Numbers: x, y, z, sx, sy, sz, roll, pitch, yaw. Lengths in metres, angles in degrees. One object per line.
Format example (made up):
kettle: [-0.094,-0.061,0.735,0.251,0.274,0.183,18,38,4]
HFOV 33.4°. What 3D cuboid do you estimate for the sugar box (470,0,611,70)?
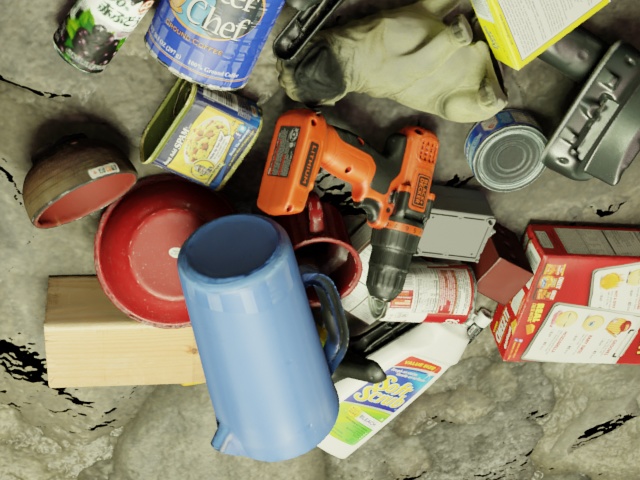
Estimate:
sugar box: [0.224,-0.246,0.977,0.176,0.048,0.093,-38,127,-7]

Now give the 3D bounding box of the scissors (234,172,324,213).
scissors: [-0.087,-0.014,1.147,0.201,0.016,0.096,-12,130,-1]

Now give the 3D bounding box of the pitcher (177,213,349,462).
pitcher: [-0.055,0.089,1.057,0.145,0.149,0.243,-4,131,8]

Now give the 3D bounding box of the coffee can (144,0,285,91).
coffee can: [-0.082,-0.217,0.937,0.102,0.103,0.140,17,122,-21]

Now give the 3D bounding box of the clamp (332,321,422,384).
clamp: [0.039,0.130,1.226,0.210,0.164,0.036,-24,101,46]

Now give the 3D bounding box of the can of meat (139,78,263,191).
can of meat: [-0.115,-0.106,1.047,0.083,0.057,0.102,24,120,-27]

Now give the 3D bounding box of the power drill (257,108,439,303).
power drill: [0.030,-0.041,1.054,0.187,0.057,0.184,16,84,-38]

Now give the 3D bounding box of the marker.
marker: [0.166,0.131,1.301,0.020,0.020,0.121,24,120,-25]

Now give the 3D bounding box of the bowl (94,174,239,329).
bowl: [-0.148,0.013,1.082,0.162,0.055,0.162,-1,93,-11]

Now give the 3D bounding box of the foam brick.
foam brick: [0.193,0.023,1.186,0.053,0.078,0.051,27,119,-27]

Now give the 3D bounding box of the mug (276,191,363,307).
mug: [-0.007,0.001,1.131,0.093,0.081,0.117,-7,128,-5]

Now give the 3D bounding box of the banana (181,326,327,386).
banana: [-0.067,0.129,1.230,0.198,0.069,0.037,-15,94,17]

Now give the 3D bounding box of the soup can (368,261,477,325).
soup can: [0.110,0.056,1.155,0.102,0.068,0.069,3,126,-16]

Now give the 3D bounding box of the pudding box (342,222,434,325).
pudding box: [0.059,0.034,1.197,0.090,0.039,0.114,32,113,-30]

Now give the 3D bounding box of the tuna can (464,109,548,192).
tuna can: [0.198,-0.093,1.126,0.086,0.034,0.086,-5,128,-7]

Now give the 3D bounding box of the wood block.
wood block: [-0.192,0.098,1.168,0.206,0.090,0.091,0,126,-9]

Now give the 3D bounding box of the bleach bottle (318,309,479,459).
bleach bottle: [0.083,0.155,1.280,0.102,0.068,0.251,37,111,-28]

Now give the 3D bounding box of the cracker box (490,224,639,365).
cracker box: [0.325,0.065,1.247,0.213,0.072,0.164,2,128,-13]

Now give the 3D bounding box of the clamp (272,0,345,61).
clamp: [0.021,-0.234,0.930,0.039,0.120,0.171,42,84,-1]
